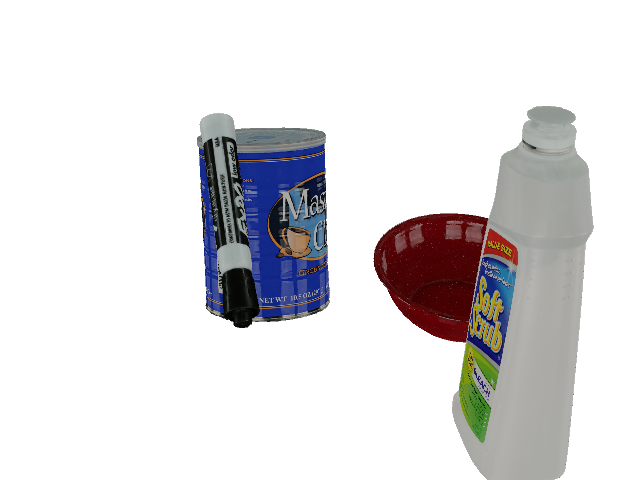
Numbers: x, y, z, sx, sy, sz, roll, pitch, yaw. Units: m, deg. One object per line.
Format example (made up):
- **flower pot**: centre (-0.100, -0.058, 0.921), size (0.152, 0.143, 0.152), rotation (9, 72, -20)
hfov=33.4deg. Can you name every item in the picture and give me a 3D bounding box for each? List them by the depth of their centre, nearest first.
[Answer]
- **marker**: centre (-0.048, -0.011, 0.561), size (0.020, 0.121, 0.020), rotation (-8, -25, -4)
- **bleach bottle**: centre (0.132, 0.032, 0.688), size (0.068, 0.251, 0.102), rotation (-4, 29, -7)
- **coffee can**: centre (-0.045, -0.016, 0.862), size (0.103, 0.140, 0.103), rotation (-2, 13, 0)
- **bowl**: centre (0.126, 0.041, 0.955), size (0.162, 0.055, 0.162), rotation (2, 35, -2)
